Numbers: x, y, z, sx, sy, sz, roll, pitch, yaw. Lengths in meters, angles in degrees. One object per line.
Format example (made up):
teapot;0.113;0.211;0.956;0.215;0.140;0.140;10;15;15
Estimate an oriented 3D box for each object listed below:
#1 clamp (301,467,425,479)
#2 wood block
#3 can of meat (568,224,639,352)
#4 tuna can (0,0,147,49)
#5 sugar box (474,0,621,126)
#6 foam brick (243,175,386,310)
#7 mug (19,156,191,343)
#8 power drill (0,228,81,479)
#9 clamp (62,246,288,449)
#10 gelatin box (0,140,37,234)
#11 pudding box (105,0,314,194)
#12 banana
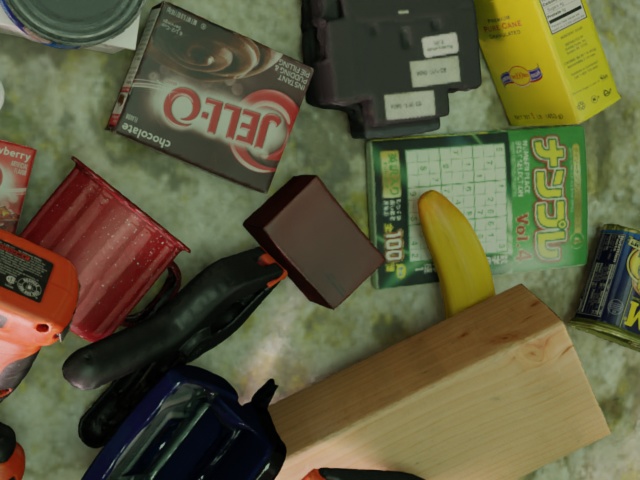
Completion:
clamp;0.080;0.197;0.643;0.210;0.036;0.164;39;46;3
wood block;0.071;0.122;0.713;0.206;0.090;0.091;-26;106;0
can of meat;0.252;0.042;0.821;0.102;0.058;0.084;20;85;-22
tuna can;-0.140;-0.151;0.601;0.086;0.034;0.086;-2;95;-20
sugar box;0.139;-0.167;0.740;0.048;0.093;0.176;-31;104;-16
foam brick;-0.005;0.001;0.723;0.053;0.051;0.078;-43;107;-11
mug;-0.134;0.015;0.662;0.081;0.093;0.117;-51;136;-4
power drill;-0.231;0.065;0.596;0.184;0.057;0.188;24;125;-19
clamp;-0.092;0.058;0.670;0.039;0.120;0.171;44;73;11
gelatin box;-0.226;-0.032;0.648;0.089;0.030;0.073;15;89;-22
pudding box;-0.071;-0.091;0.696;0.113;0.039;0.090;21;88;-21
banana;0.096;0.062;0.764;0.069;0.037;0.198;-3;104;-27
